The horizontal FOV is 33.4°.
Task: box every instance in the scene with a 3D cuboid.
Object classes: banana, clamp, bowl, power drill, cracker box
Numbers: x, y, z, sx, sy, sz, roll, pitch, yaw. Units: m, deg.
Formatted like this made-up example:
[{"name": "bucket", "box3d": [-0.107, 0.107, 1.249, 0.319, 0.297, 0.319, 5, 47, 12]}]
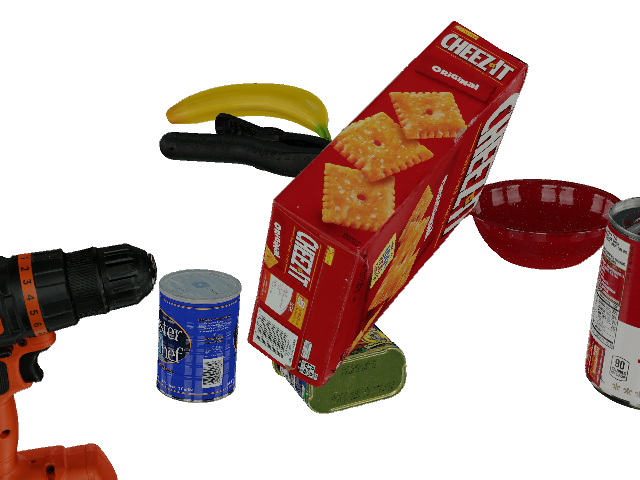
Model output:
[{"name": "banana", "box3d": [-0.073, -0.148, 1.185, 0.198, 0.037, 0.069, 8, 43, 18]}, {"name": "clamp", "box3d": [-0.058, -0.082, 0.973, 0.172, 0.039, 0.120, 14, 27, 29]}, {"name": "bowl", "box3d": [0.227, -0.013, 1.092, 0.162, 0.055, 0.162, -1, 22, 0]}, {"name": "power drill", "box3d": [-0.187, 0.096, 0.701, 0.184, 0.188, 0.057, -11, 26, -8]}, {"name": "cracker box", "box3d": [0.046, -0.023, 0.726, 0.072, 0.213, 0.164, 34, -35, 15]}]

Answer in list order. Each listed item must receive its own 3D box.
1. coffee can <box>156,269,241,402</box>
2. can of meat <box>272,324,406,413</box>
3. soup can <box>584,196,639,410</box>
[{"name": "coffee can", "box3d": [-0.154, 0.119, 1.348, 0.103, 0.140, 0.103, 4, 19, -2]}, {"name": "can of meat", "box3d": [0.017, 0.109, 0.971, 0.102, 0.057, 0.084, -12, 25, -20]}, {"name": "soup can", "box3d": [0.186, 0.035, 0.591, 0.068, 0.102, 0.068, 2, 24, -1]}]
